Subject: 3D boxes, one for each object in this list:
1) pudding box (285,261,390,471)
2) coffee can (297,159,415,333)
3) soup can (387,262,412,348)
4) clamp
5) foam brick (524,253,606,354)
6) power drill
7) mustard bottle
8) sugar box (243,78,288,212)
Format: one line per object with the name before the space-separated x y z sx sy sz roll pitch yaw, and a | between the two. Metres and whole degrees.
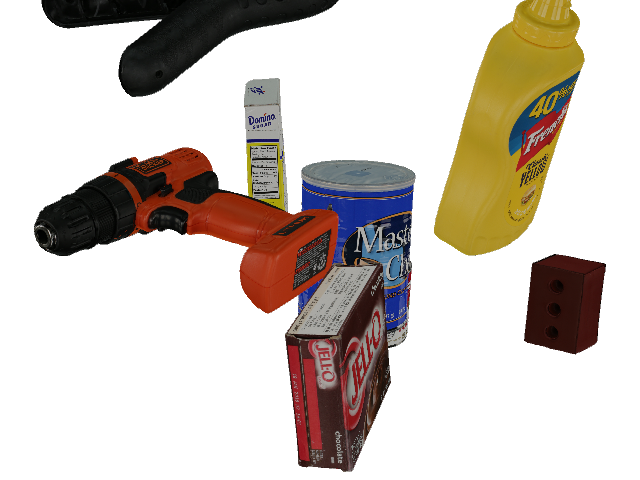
pudding box | 0.013 0.074 0.662 0.039 0.090 0.113 1 22 14
coffee can | 0.032 0.005 0.976 0.103 0.140 0.103 2 16 -1
soup can | 0.074 0.071 1.293 0.068 0.102 0.068 0 31 0
clamp | -0.048 -0.121 0.541 0.171 0.039 0.120 -20 44 -13
foam brick | 0.223 0.057 0.972 0.053 0.078 0.051 12 18 34
power drill | -0.095 -0.010 0.810 0.188 0.057 0.184 23 32 25
mustard bottle | 0.132 -0.085 0.715 0.058 0.192 0.096 35 46 27
sugar box | -0.063 -0.089 1.228 0.048 0.176 0.093 -4 26 0
